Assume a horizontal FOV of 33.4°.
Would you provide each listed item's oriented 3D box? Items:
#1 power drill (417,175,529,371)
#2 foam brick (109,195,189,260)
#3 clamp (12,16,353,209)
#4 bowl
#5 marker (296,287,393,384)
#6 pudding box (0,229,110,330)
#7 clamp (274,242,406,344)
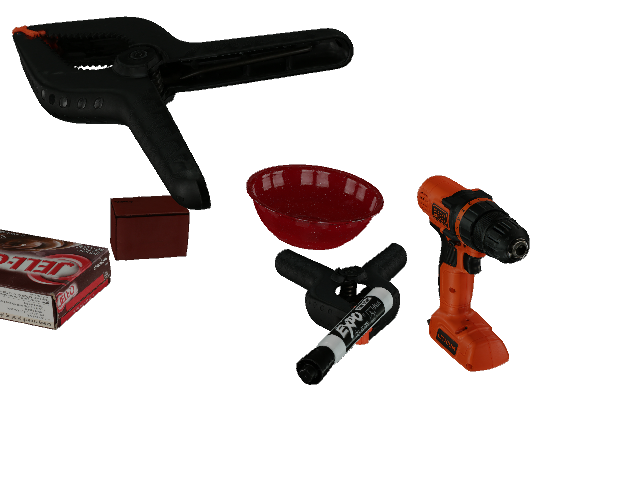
[{"bbox_3d":[0.162,0.039,1.121,0.057,0.188,0.185,-11,25,-17],"label":"power drill"},{"bbox_3d":[-0.182,-0.014,1.131,0.078,0.051,0.053,-3,24,-16],"label":"foam brick"},{"bbox_3d":[-0.095,-0.101,0.643,0.210,0.036,0.164,24,49,31],"label":"clamp"},{"bbox_3d":[-0.010,-0.034,1.246,0.162,0.055,0.162,7,26,-4],"label":"bowl"},{"bbox_3d":[0.017,0.062,0.707,0.020,0.020,0.120,0,21,28],"label":"marker"},{"bbox_3d":[-0.244,0.030,0.883,0.114,0.039,0.090,7,24,17],"label":"pudding box"},{"bbox_3d":[0.015,0.040,0.917,0.120,0.039,0.171,-6,17,6],"label":"clamp"}]
